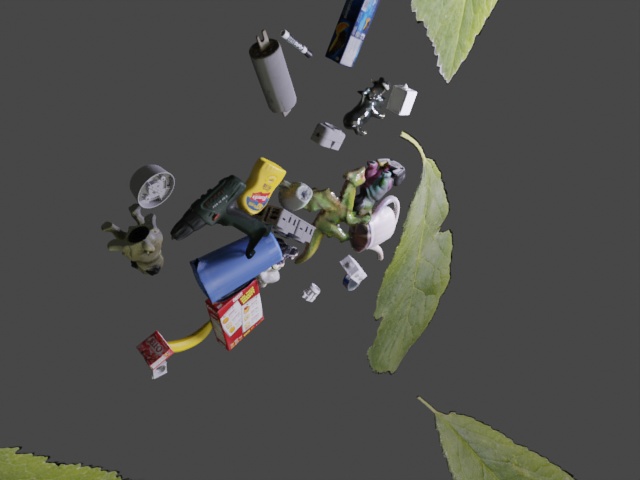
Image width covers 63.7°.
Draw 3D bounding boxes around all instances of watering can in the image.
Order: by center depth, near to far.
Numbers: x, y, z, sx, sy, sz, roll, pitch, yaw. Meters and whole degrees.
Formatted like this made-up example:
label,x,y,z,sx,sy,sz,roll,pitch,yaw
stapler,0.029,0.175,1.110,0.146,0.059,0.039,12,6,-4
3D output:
label,x,y,z,sx,sy,sz,roll,pitch,yaw
watering can,0.207,-0.016,1.966,0.227,0.105,0.339,-23,139,-34

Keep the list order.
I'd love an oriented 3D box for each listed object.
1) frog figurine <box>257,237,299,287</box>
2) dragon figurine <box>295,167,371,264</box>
label,x,y,z,sx,sy,sz,roll,pitch,yaw
frog figurine,-0.160,0.069,1.620,0.156,0.122,0.140,-42,-166,46
dragon figurine,0.005,-0.084,1.674,0.407,0.125,0.239,-39,126,15
